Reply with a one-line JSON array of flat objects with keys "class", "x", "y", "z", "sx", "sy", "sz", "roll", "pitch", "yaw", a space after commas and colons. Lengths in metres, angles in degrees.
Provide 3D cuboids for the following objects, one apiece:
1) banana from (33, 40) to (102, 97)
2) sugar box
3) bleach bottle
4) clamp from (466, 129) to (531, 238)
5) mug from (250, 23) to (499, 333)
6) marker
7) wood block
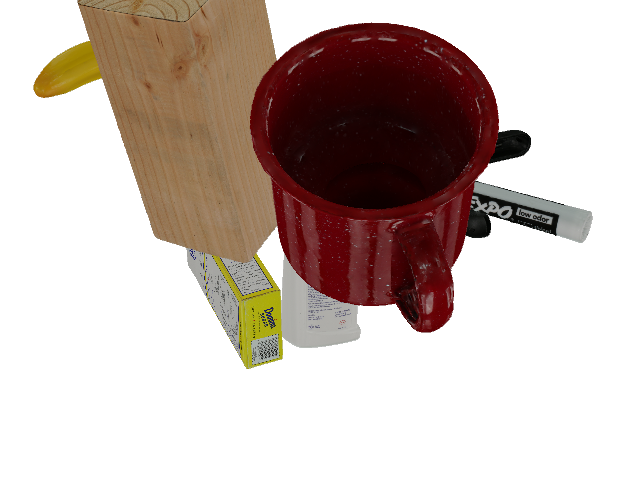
[{"class": "banana", "x": -0.190, "y": -0.173, "z": 1.050, "sx": 0.197, "sy": 0.070, "sz": 0.037, "roll": -7, "pitch": -39, "yaw": -30}, {"class": "sugar box", "x": -0.089, "y": 0.037, "z": 1.072, "sx": 0.048, "sy": 0.093, "sz": 0.176, "roll": -13, "pitch": 40, "yaw": -17}, {"class": "bleach bottle", "x": 0.006, "y": 0.003, "z": 1.310, "sx": 0.102, "sy": 0.251, "sz": 0.068, "roll": -7, "pitch": 20, "yaw": -31}, {"class": "clamp", "x": 0.079, "y": -0.066, "z": 0.950, "sx": 0.210, "sy": 0.036, "sz": 0.164, "roll": 12, "pitch": 35, "yaw": 26}, {"class": "mug", "x": 0.025, "y": -0.016, "z": 0.425, "sx": 0.093, "sy": 0.117, "sz": 0.081, "roll": -19, "pitch": -30, "yaw": -9}, {"class": "marker", "x": 0.101, "y": -0.024, "z": 0.637, "sx": 0.121, "sy": 0.020, "sz": 0.020, "roll": 18, "pitch": 8, "yaw": 26}, {"class": "wood block", "x": -0.085, "y": -0.095, "z": 0.760, "sx": 0.090, "sy": 0.206, "sz": 0.090, "roll": 15, "pitch": 48, "yaw": 26}]
